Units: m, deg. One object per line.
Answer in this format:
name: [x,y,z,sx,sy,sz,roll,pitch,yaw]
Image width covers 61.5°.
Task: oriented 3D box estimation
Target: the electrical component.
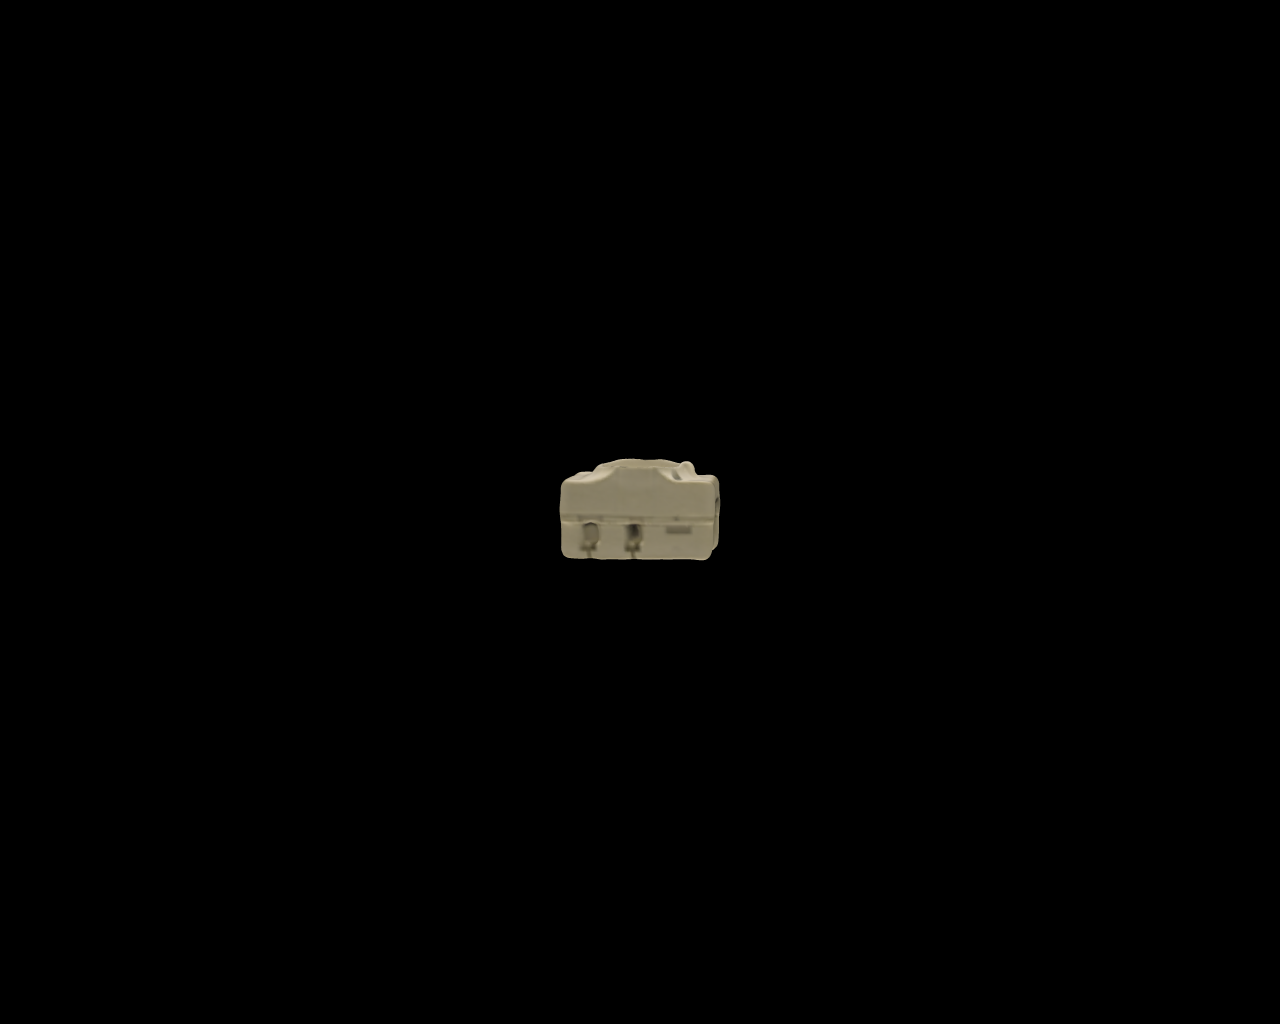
electrical component: [0.001,-0.003,0.650,0.089,0.055,0.050,1,8,9]
